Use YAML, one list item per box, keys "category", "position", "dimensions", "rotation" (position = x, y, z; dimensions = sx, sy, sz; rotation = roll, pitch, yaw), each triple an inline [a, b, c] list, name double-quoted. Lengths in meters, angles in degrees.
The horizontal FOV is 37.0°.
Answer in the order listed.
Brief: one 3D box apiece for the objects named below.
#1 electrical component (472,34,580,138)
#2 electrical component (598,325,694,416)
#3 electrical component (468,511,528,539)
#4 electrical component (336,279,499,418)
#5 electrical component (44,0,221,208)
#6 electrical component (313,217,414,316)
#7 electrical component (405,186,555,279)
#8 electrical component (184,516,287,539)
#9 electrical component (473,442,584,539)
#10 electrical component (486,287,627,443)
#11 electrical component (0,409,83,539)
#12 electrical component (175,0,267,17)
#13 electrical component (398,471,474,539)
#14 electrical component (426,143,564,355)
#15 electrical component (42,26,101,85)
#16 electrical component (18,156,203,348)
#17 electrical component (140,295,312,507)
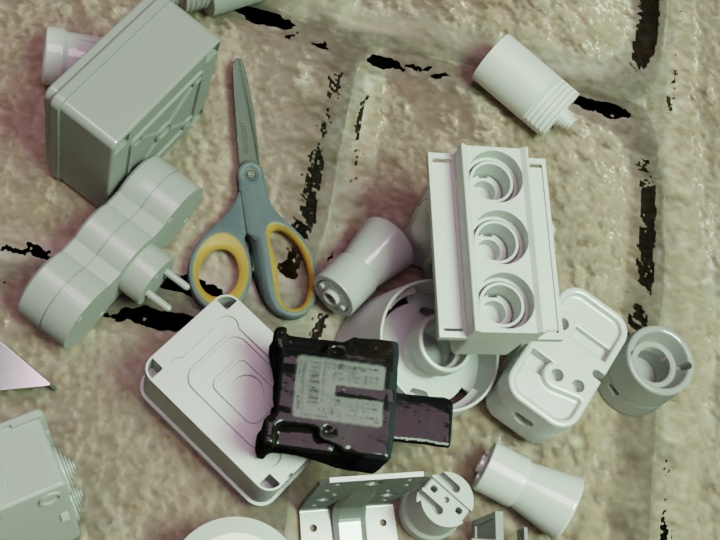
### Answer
- category: "electrical component"
  position: [0.130, -0.136, 0.818]
  dimensions: [0.081, 0.043, 0.043]
  rotation: [42, 65, 5]
- category: "electrical component"
  position: [0.199, 0.069, 0.748]
  dimensions: [0.055, 0.047, 0.055]
  rotation: [5, 67, -12]
- category: "electrical component"
  position: [0.093, 0.196, 0.674]
  dimensions: [0.064, 0.042, 0.081]
  rotation: [7, 67, -13]
- category: "electrical component"
  position: [0.040, 0.056, 0.720]
  dimensions: [0.099, 0.064, 0.099]
  rotation: [10, 68, -24]
- category: "electrical component"
  position: [-0.150, -0.107, 0.703]
  dimensions: [0.056, 0.108, 0.108]
  rotation: [38, 65, 1]
- category: "electrical component"
  position: [0.000, 0.000, 0.727]
  dimensions: [0.044, 0.044, 0.065]
  rotation: [43, 59, 6]
- category: "electrical component"
  position: [0.080, -0.017, 0.752]
  dimensions: [0.095, 0.053, 0.059]
  rotation: [25, 65, -3]
- category: "electrical component"
  position: [-0.076, 0.189, 0.631]
  dimensions: [0.080, 0.051, 0.080]
  rotation: [5, 67, -12]
- category: "electrical component"
  position: [0.107, 0.141, 0.702]
  dimensions: [0.065, 0.044, 0.044]
  rotation: [27, 65, 4]
- category: "electrical component"
  position: [0.130, 0.066, 0.726]
  dimensions: [0.054, 0.059, 0.095]
  rotation: [36, 65, 3]
- category: "electrical component"
  position: [-0.207, 0.132, 0.598]
  dimensions: [0.100, 0.099, 0.048]
  rotation: [-21, 62, -20]
- category: "electrical component"
  position: [-0.107, -0.210, 0.791]
  dimensions: [0.081, 0.043, 0.043]
  rotation: [-22, 75, -20]
- category: "electrical component"
  position: [0.049, 0.149, 0.680]
  dimensions: [0.040, 0.046, 0.040]
  rotation: [5, 68, -12]
- category: "electrical component"
  position: [0.080, -0.011, 0.682]
  dimensions: [0.079, 0.063, 0.121]
  rotation: [2, 70, -12]
- category: "electrical component"
  position: [-0.196, -0.146, 0.747]
  dimensions: [0.046, 0.040, 0.040]
  rotation: [4, 67, -19]
- category: "electrical component"
  position: [-0.145, -0.003, 0.692]
  dimensions: [0.074, 0.052, 0.138]
  rotation: [37, 65, 3]
- category: "electrical component"
  position: [-0.074, 0.082, 0.672]
  dimensions: [0.113, 0.057, 0.078]
  rotation: [43, 65, 6]
